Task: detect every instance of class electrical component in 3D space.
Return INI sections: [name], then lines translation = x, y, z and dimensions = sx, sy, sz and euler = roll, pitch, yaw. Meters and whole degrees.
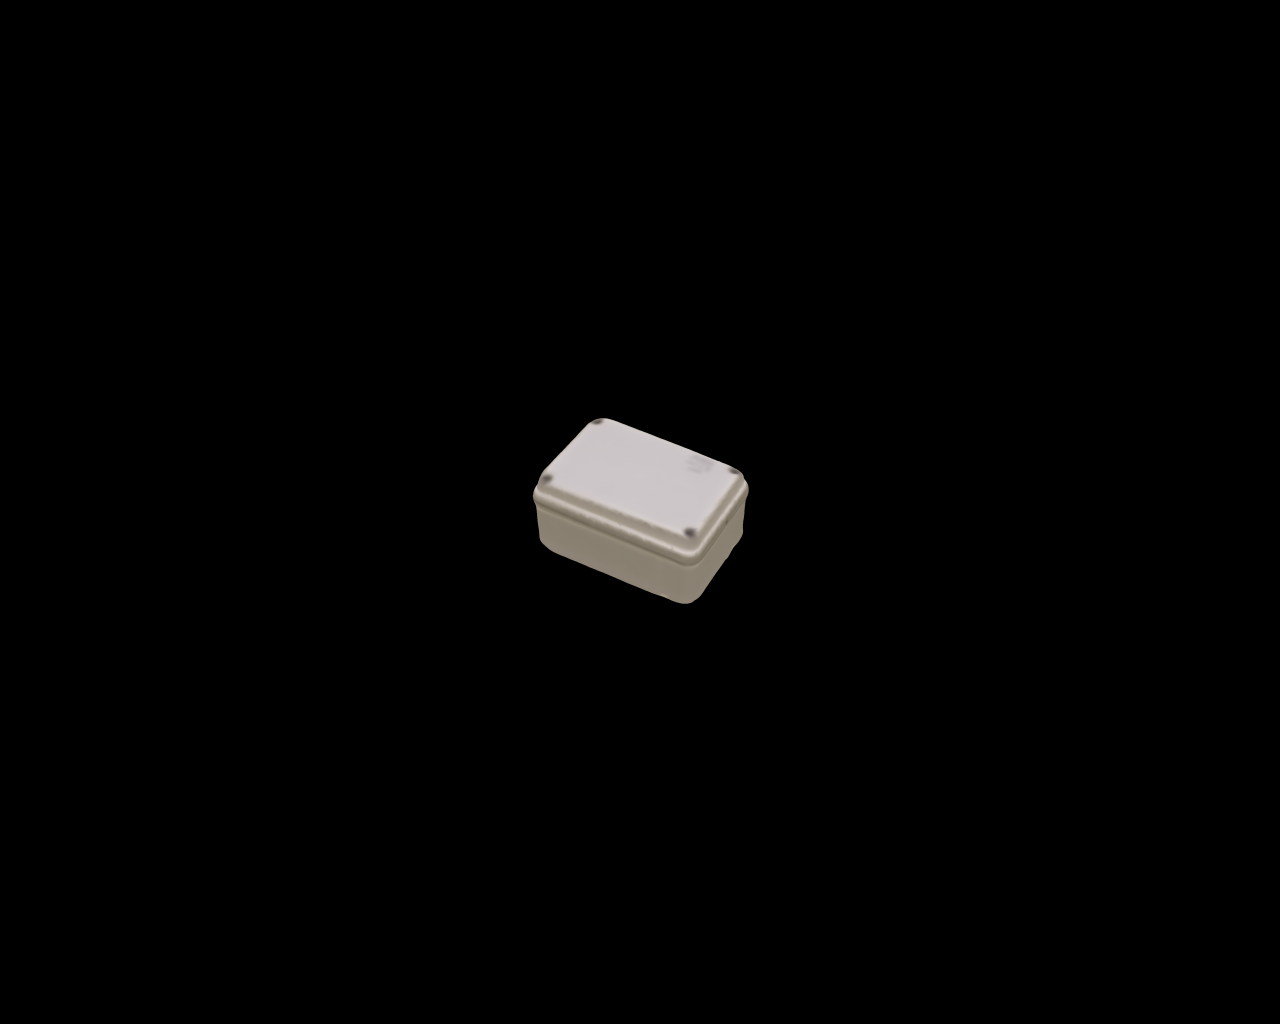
[electrical component]
translation = 0.001, -0.003, 0.650
dimensions = 0.113, 0.057, 0.078
euler = 22, 49, 21
